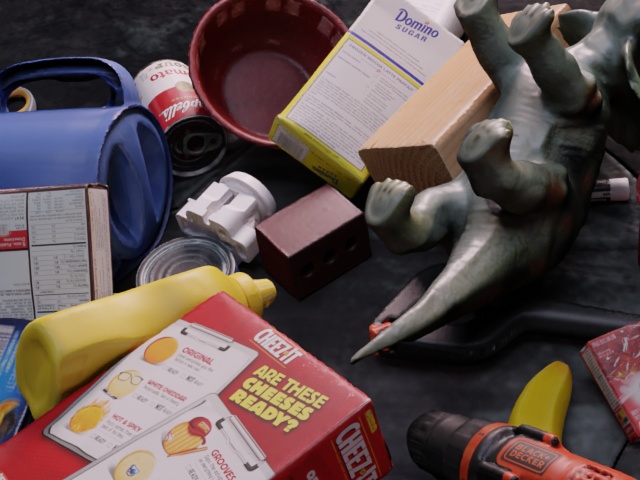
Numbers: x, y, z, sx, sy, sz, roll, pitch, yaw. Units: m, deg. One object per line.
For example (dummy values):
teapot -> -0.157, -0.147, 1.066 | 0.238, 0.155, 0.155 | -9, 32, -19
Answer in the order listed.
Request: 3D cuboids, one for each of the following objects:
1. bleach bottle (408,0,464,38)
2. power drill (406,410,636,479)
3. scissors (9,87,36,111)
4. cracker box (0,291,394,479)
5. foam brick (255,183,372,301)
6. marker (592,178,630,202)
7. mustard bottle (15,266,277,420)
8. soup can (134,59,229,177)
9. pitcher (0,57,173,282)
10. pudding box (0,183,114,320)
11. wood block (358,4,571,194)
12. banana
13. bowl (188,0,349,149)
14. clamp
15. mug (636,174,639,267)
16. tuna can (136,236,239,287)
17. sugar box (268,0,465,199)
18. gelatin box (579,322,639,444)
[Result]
bleach bottle -> 0.084, -0.204, 1.048 | 0.103, 0.068, 0.250 | 12, 53, 27
power drill -> 0.063, 0.172, 0.591 | 0.187, 0.057, 0.185 | -39, 23, -23
scissors -> -0.283, -0.105, 1.058 | 0.202, 0.016, 0.096 | 20, 54, 27
cracker box -> -0.090, 0.143, 0.634 | 0.213, 0.072, 0.164 | -35, 39, -21
foam brick -> -0.006, 0.001, 0.874 | 0.078, 0.053, 0.051 | -32, 49, -18
marker -> 0.196, -0.039, 0.896 | 0.121, 0.020, 0.020 | -3, 46, 9
mustard bottle -> -0.111, 0.063, 0.745 | 0.191, 0.096, 0.058 | -19, 63, -35
soup can -> -0.133, -0.116, 1.001 | 0.068, 0.068, 0.102 | -21, 46, -9
pitcher -> -0.260, -0.063, 0.930 | 0.243, 0.145, 0.149 | 3, 50, 18
pudding box -> -0.207, 0.015, 0.820 | 0.090, 0.039, 0.113 | -3, 91, 14
wood block -> 0.140, -0.103, 0.901 | 0.091, 0.090, 0.205 | 3, 41, 51
banana -> 0.152, 0.140, 0.689 | 0.069, 0.037, 0.198 | -17, 20, 4
bowl -> -0.043, -0.146, 0.974 | 0.162, 0.055, 0.162 | 4, 69, -11
clamp -> 0.135, 0.038, 0.821 | 0.210, 0.036, 0.164 | -13, 45, -6
mug -> 0.295, -0.011, 0.805 | 0.117, 0.081, 0.093 | -12, 45, 0
tuna can -> -0.107, 0.037, 0.873 | 0.086, 0.034, 0.086 | -6, 46, 6
sugar box -> 0.042, -0.131, 0.934 | 0.093, 0.048, 0.176 | 37, 64, 0
gelatin box -> 0.238, 0.089, 0.740 | 0.089, 0.030, 0.073 | -22, 69, -9
